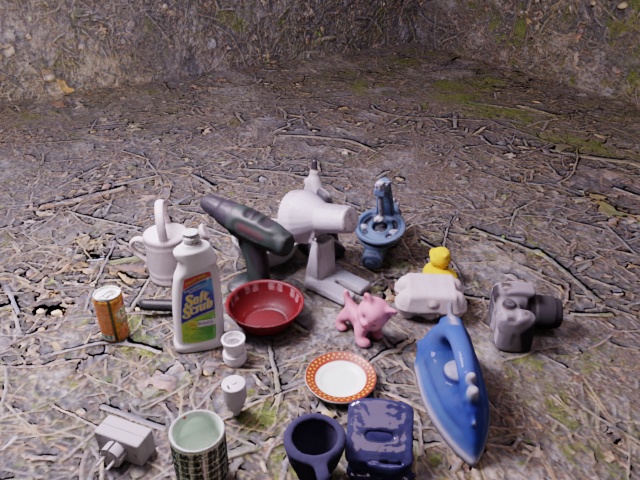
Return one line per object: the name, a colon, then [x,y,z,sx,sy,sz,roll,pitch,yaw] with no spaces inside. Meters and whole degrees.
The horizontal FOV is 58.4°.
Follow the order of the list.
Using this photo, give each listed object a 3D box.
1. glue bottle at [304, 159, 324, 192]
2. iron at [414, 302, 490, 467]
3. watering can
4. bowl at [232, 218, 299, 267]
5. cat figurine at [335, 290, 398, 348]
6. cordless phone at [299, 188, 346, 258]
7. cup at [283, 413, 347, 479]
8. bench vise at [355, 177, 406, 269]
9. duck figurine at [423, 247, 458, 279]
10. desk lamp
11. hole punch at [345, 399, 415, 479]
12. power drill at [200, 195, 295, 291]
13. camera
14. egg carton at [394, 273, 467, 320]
glue bottle: [-0.016,-0.137,1.544,0.077,0.173,0.037,26,39,36]
iron: [0.235,0.228,0.963,0.118,0.141,0.258,-1,31,-2]
watering can: [-0.339,-0.002,1.294,0.173,0.194,0.100,-16,34,-24]
bowl: [-0.127,0.017,1.381,0.167,0.075,0.167,0,31,0]
cat figurine: [0.089,0.143,1.129,0.067,0.118,0.127,-24,38,-34]
cordless phone: [-0.003,-0.055,1.394,0.094,0.185,0.147,-20,36,-29]
cup: [-0.004,0.329,0.839,0.092,0.095,0.117,-6,31,-10]
bench vise: [0.144,-0.066,1.380,0.121,0.220,0.207,2,31,3]
duck figurine: [0.276,0.060,1.300,0.077,0.086,0.104,-8,32,-13]
desk lamp: [0.012,0.005,1.267,0.202,0.214,0.118,23,38,33]
hole punch: [0.093,0.307,0.879,0.108,0.091,0.101,3,31,5]
power drill: [-0.160,0.018,1.247,0.228,0.208,0.076,16,34,24]
camera: [0.415,0.144,1.146,0.136,0.101,0.143,4,31,6]
egg carton: [0.233,0.122,1.212,0.150,0.069,0.107,2,31,3]
